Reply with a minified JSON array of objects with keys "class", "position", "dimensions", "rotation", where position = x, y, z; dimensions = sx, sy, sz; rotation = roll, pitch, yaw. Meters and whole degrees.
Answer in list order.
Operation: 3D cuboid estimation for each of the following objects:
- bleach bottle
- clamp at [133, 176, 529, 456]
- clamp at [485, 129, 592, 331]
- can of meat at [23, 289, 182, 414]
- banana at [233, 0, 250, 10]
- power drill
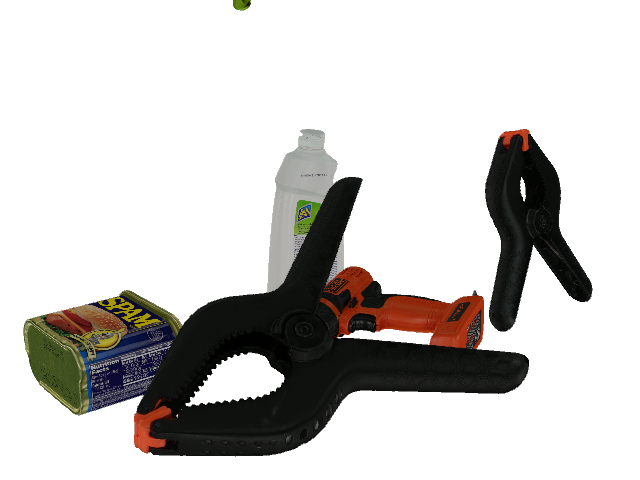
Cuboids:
[{"class":"bleach bottle","position":[-0.011,-0.010,1.301],"dimensions":[0.102,0.251,0.068],"rotation":[-6,20,-31]},{"class":"clamp","position":[-0.012,0.049,0.583],"dimensions":[0.209,0.165,0.036],"rotation":[-20,-33,-23]},{"class":"clamp","position":[0.175,-0.007,0.923],"dimensions":[0.120,0.171,0.039],"rotation":[-26,11,-40]},{"class":"can of meat","position":[-0.158,0.081,0.779],"dimensions":[0.083,0.057,0.102],"rotation":[-14,22,-35]},{"class":"banana","position":[-0.112,-0.197,0.683],"dimensions":[0.198,0.069,0.037],"rotation":[19,-34,28]},{"class":"power drill","position":[0.065,0.089,1.115],"dimensions":[0.188,0.057,0.184],"rotation":[11,28,24]}]
